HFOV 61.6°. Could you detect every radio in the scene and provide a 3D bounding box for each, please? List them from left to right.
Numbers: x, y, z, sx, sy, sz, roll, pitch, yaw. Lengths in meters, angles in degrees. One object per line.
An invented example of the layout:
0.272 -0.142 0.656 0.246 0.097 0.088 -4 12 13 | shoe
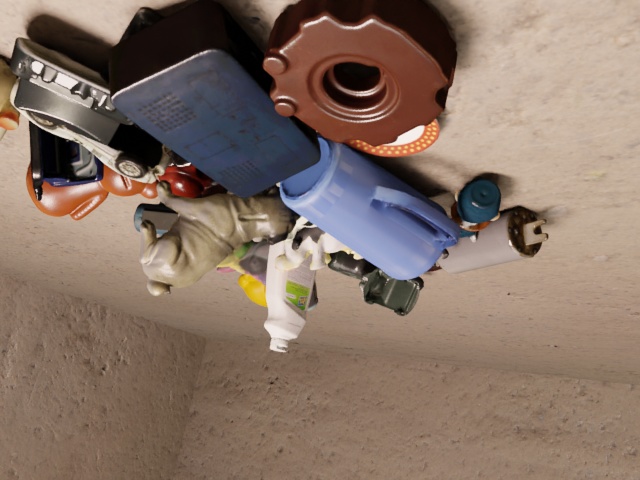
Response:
-0.101 -0.140 0.585 0.131 0.073 0.229 -22 152 19 | radio

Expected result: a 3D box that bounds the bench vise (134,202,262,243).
-0.195 -0.036 0.951 0.224 0.128 0.240 -6 -176 6 | bench vise

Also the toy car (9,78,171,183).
-0.285 -0.146 0.689 0.201 0.073 0.056 33 145 -27 | toy car

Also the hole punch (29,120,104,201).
-0.357 -0.130 0.747 0.092 0.142 0.116 -7 -176 -32 | hole punch

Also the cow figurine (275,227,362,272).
-0.003 -0.002 0.908 0.167 0.098 0.068 -14 -170 4 | cow figurine

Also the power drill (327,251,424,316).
0.135 0.077 1.082 0.232 0.086 0.207 22 -166 -11 | power drill

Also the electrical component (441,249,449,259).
0.161 -0.002 0.887 0.045 0.102 0.078 18 138 -41 | electrical component

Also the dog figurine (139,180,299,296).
-0.135 0.003 0.740 0.191 0.172 0.121 6 169 15 | dog figurine

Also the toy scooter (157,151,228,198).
-0.174 -0.108 0.783 0.184 0.075 0.135 0 159 21 | toy scooter

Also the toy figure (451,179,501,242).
0.224 -0.041 0.783 0.058 0.064 0.154 -26 165 -3 | toy figure

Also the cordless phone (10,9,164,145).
-0.243 -0.196 0.577 0.146 0.089 0.184 23 147 -31 | cordless phone

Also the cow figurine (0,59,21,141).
-0.453 -0.170 0.713 0.085 0.127 0.195 24 144 -37 | cow figurine

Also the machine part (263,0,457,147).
0.036 -0.157 0.503 0.179 0.056 0.179 9 154 5 | machine part

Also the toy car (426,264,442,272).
0.140 0.011 0.996 0.202 0.053 0.089 21 157 -18 | toy car

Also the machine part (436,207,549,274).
0.266 0.005 0.867 0.079 0.079 0.243 18 161 -23 | machine part

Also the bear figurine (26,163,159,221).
-0.358 -0.110 0.860 0.196 0.132 0.120 -19 124 0 | bear figurine

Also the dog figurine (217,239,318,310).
-0.120 0.066 1.131 0.219 0.191 0.108 -7 166 5 | dog figurine

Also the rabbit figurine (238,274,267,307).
-0.108 0.078 1.297 0.162 0.122 0.173 33 139 -30 | rabbit figurine
